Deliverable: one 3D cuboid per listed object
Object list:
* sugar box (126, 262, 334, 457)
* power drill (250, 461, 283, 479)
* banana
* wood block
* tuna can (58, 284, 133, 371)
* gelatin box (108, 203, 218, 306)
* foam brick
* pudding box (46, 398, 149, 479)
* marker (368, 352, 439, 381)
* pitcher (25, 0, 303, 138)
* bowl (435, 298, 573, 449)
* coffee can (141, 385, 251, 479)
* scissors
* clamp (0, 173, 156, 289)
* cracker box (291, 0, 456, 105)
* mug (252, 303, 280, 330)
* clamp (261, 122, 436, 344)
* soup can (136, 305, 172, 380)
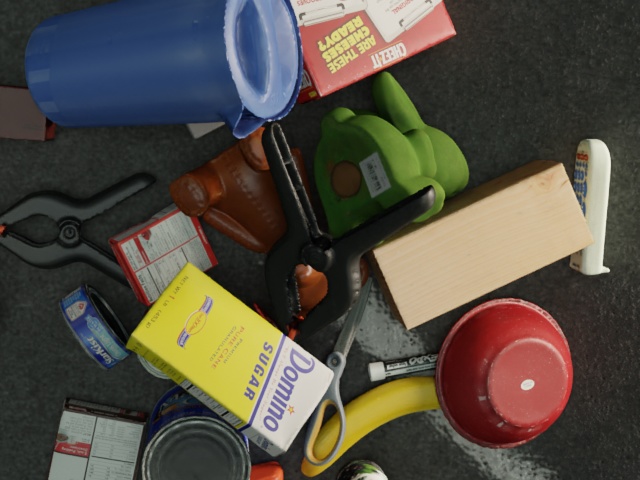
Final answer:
[{"bbox_3d":[-0.082,0.111,0.987,0.176,0.048,0.093,36,65,-2],"label":"sugar box"},{"bbox_3d":[-0.058,0.333,1.120,0.184,0.057,0.187,-12,97,-3],"label":"power drill"},{"bbox_3d":[0.066,0.189,1.125,0.197,0.037,0.069,-19,96,-3],"label":"banana"},{"bbox_3d":[0.156,0.002,1.086,0.206,0.090,0.091,-25,98,-3],"label":"wood block"},{"bbox_3d":[-0.222,0.086,1.063,0.033,0.086,0.086,-35,98,-3],"label":"tuna can"},{"bbox_3d":[-0.157,0.012,1.069,0.089,0.030,0.073,-32,112,-22],"label":"gelatin box"},{"bbox_3d":[-0.302,-0.126,1.049,0.078,0.051,0.053,6,97,-6],"label":"foam brick"},{"bbox_3d":[-0.232,0.228,1.103,0.090,0.039,0.113,12,97,-7],"label":"pudding box"},{"bbox_3d":[0.111,0.130,1.132,0.121,0.020,0.020,-9,97,-4],"label":"marker"},{"bbox_3d":[-0.146,-0.176,0.980,0.243,0.149,0.145,-2,121,28],"label":"pitcher"},{"bbox_3d":[0.203,0.143,1.107,0.162,0.055,0.162,-1,94,-17],"label":"bowl"},{"bbox_3d":[-0.121,0.205,1.058,0.102,0.140,0.103,-1,97,-5],"label":"coffee can"},{"bbox_3d":[-0.003,0.133,1.120,0.096,0.016,0.202,4,78,19],"label":"scissors"},{"bbox_3d":[-0.244,-0.019,1.074,0.171,0.039,0.120,10,89,-13],"label":"clamp"},{"bbox_3d":[0.012,-0.262,1.036,0.164,0.072,0.213,-27,99,-19],"label":"cracker box"},{"bbox_3d":[-0.070,0.118,1.068,0.081,0.093,0.117,-42,142,-1],"label":"mug"},{"bbox_3d":[-0.006,0.001,0.980,0.164,0.036,0.210,30,120,8],"label":"clamp"},{"bbox_3d":[-0.147,0.095,1.063,0.068,0.102,0.068,-1,96,-6],"label":"soup can"}]
